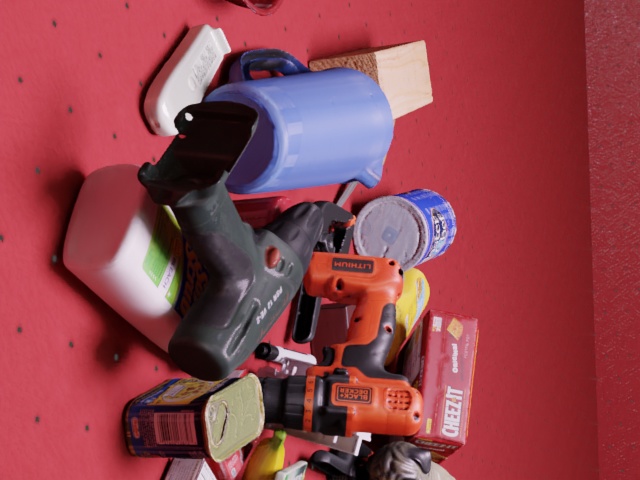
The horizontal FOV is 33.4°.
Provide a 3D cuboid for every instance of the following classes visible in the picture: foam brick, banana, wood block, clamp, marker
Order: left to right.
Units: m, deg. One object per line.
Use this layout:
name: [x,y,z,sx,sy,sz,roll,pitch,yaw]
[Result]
banana: [-0.070,0.272,1.021,0.069,0.037,0.198,49,56,-81]
marker: [-0.037,0.128,1.174,0.121,0.020,0.020,28,60,-62]
clamp: [-0.008,0.002,1.242,0.209,0.036,0.164,-52,131,-56]
foam brick: [0.022,0.115,1.269,0.052,0.051,0.078,-11,96,-66]
clamp: [0.025,0.276,1.262,0.171,0.039,0.120,-50,139,-66]
wood block: [0.071,-0.204,1.393,0.205,0.091,0.090,-33,115,-64]

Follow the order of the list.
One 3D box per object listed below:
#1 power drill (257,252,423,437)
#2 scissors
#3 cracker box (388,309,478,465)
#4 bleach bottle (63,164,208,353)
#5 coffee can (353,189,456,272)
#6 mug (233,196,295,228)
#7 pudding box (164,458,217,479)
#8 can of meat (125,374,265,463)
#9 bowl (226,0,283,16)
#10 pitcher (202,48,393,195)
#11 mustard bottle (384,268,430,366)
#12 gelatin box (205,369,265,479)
power drill: [0.010,0.102,1.038,0.057,0.184,0.187,95,1,-54]
scissors: [0.055,-0.080,1.417,0.096,0.016,0.201,87,28,-59]
cracker box: [0.143,0.202,1.385,0.214,0.072,0.164,109,-9,-68]
bleach bottle: [-0.127,0.043,0.937,0.250,0.068,0.102,54,40,-53]
coffee can: [0.117,-0.014,1.445,0.140,0.103,0.103,-16,100,-66]
mug: [-0.071,-0.002,1.043,0.117,0.082,0.093,16,71,-65]
pudding box: [-0.118,0.263,0.944,0.113,0.039,0.090,-71,147,-45]
can of meat: [-0.109,0.153,0.927,0.102,0.084,0.057,-22,106,-65]
bowl: [-0.090,-0.306,1.091,0.161,0.055,0.162,-5,90,-66]
pitcher: [-0.035,-0.121,1.116,0.242,0.149,0.145,-18,117,-62]
mustard bottle: [0.109,0.089,1.460,0.191,0.058,0.096,-45,142,-60]
gelatin box: [-0.089,0.179,1.032,0.089,0.030,0.073,-54,133,-57]
